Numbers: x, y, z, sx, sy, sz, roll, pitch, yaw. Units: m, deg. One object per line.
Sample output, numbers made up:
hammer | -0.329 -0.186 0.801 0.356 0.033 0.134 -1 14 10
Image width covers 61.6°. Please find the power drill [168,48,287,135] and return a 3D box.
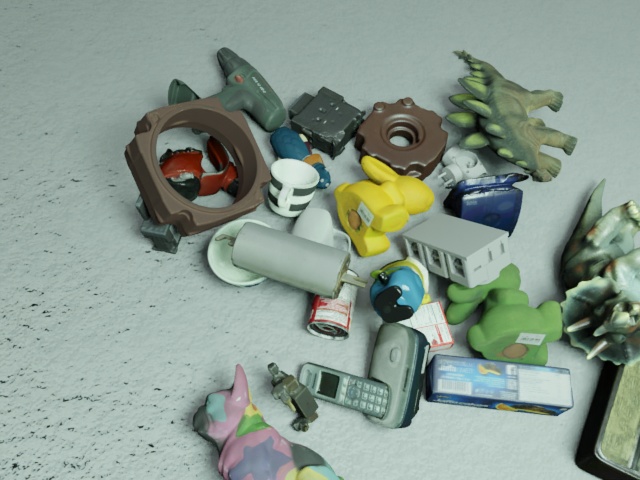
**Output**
power drill | -0.192 -0.288 1.053 0.232 0.086 0.207 46 42 16

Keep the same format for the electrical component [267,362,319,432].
electrical component | -0.040 0.230 0.775 0.078 0.102 0.045 22 55 40

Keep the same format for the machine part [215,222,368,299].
machine part | -0.044 0.030 0.818 0.243 0.079 0.079 17 62 12

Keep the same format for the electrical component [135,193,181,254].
electrical component | -0.268 -0.036 0.908 0.048 0.119 0.075 10 58 6

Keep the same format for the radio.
radio | 0.472 0.246 0.773 0.131 0.073 0.229 27 64 15

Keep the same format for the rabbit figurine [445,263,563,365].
rabbit figurine | 0.279 0.108 0.849 0.159 0.121 0.170 -2 42 7

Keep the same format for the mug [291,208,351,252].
mug | -0.002 -0.003 0.913 0.110 0.080 0.107 3 52 7

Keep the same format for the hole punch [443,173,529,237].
hole punch | 0.282 -0.053 0.924 0.142 0.115 0.092 -5 69 -2

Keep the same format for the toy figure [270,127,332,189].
toy figure | -0.031 -0.150 1.006 0.154 0.064 0.058 47 36 18

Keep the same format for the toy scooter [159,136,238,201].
toy scooter | -0.215 -0.135 0.978 0.184 0.075 0.135 -6 62 -28

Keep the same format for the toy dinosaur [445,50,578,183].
toy dinosaur | 0.344 -0.245 1.008 0.199 0.105 0.472 11 40 -5

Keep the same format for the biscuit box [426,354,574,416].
biscuit box | 0.261 0.216 0.798 0.203 0.062 0.059 6 62 4

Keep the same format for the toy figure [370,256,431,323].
toy figure | 0.117 0.073 0.820 0.089 0.180 0.082 0 102 19

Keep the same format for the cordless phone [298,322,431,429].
cordless phone | 0.063 0.186 0.798 0.184 0.088 0.146 10 85 22

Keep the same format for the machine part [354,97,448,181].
machine part | 0.157 -0.192 1.032 0.179 0.056 0.179 0 62 0

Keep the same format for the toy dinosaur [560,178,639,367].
toy dinosaur | 0.447 0.045 0.847 0.131 0.192 0.405 49 24 -16

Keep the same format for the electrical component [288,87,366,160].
electrical component | 0.006 -0.234 1.055 0.134 0.058 0.115 30 63 15

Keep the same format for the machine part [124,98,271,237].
machine part | -0.195 -0.121 0.879 0.201 0.087 0.201 -24 90 -34

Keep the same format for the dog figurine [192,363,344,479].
dog figurine | -0.074 0.281 0.739 0.192 0.108 0.219 -10 59 -5

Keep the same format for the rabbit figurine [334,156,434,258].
rabbit figurine | 0.117 -0.066 0.946 0.173 0.121 0.162 -20 52 -26
